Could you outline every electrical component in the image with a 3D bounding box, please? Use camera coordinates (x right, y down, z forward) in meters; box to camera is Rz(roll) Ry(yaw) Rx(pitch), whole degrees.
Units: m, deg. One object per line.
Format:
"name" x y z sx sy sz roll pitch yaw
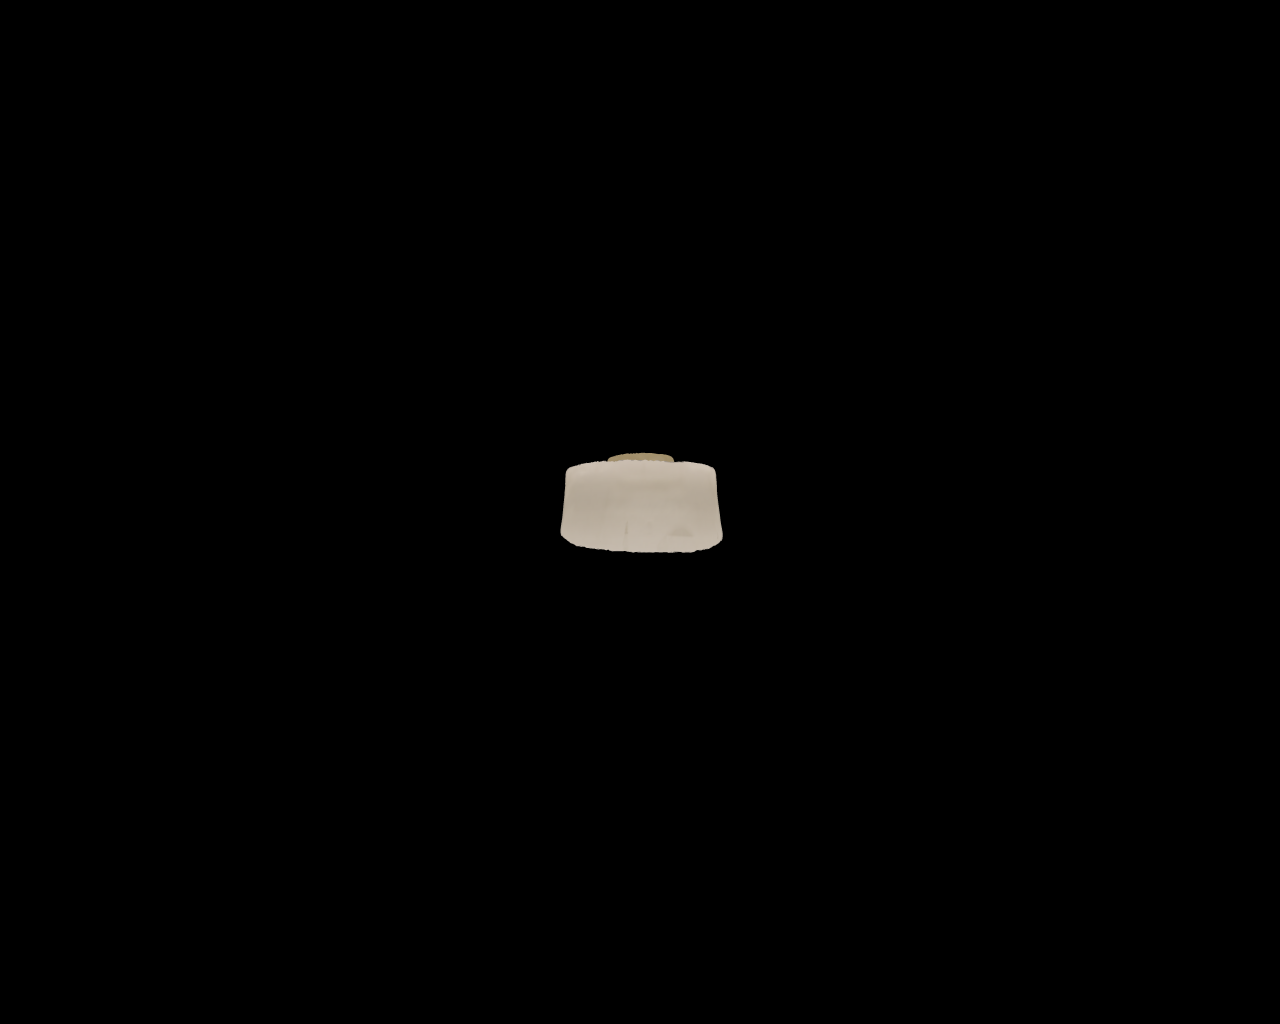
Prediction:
"electrical component" 0.001 -0.003 0.650 0.099 0.064 0.099 0 -4 0
